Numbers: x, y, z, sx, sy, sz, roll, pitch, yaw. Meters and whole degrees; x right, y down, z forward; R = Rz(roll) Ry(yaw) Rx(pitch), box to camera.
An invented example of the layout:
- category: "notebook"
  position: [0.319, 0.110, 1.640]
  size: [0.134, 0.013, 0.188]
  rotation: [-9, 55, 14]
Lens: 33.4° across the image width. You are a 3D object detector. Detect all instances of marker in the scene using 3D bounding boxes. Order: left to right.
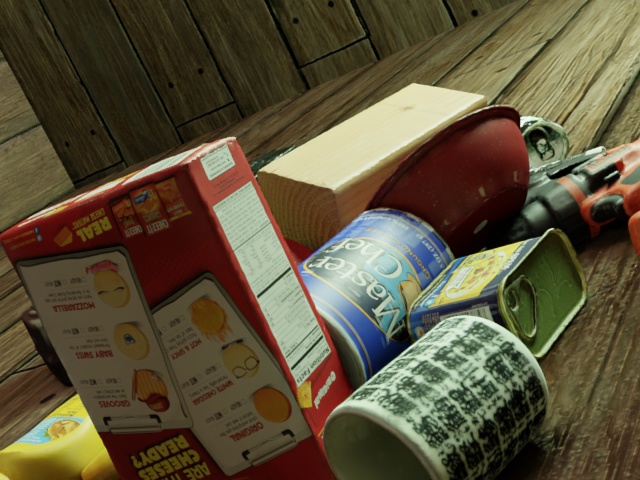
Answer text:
- category: "marker"
  position: [0.217, -0.063, 1.024]
  size: [0.121, 0.020, 0.020]
  rotation: [-17, 15, 35]

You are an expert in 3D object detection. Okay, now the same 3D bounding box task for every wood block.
- category: "wood block"
  position: [0.054, -0.056, 0.935]
  size: [0.091, 0.090, 0.205]
  rotation: [18, 39, 41]

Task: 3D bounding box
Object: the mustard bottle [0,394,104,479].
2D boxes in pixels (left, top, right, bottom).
- category: "mustard bottle"
  position: [-0.201, 0.163, 0.851]
  size: [0.096, 0.058, 0.191]
  rotation: [-14, 17, 45]

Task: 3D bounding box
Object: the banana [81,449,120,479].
- category: "banana"
  position: [-0.099, 0.131, 0.837]
  size: [0.197, 0.037, 0.070]
  rotation: [-37, 2, -42]

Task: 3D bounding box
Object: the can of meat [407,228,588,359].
- category: "can of meat"
  position: [0.117, 0.042, 0.711]
  size: [0.084, 0.057, 0.101]
  rotation: [-17, 15, 42]

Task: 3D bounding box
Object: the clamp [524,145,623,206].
- category: "clamp"
  position: [0.190, -0.039, 0.942]
  size: [0.171, 0.039, 0.120]
  rotation: [-22, 17, 10]

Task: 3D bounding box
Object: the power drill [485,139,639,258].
- category: "power drill"
  position: [0.220, -0.022, 0.759]
  size: [0.184, 0.057, 0.188]
  rotation: [-31, 13, -3]

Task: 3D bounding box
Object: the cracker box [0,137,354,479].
- category: "cracker box"
  position: [-0.084, 0.060, 0.676]
  size: [0.164, 0.213, 0.072]
  rotation: [-18, 13, 32]

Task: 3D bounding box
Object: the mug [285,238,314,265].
- category: "mug"
  position: [-0.049, 0.049, 0.837]
  size: [0.117, 0.082, 0.093]
  rotation: [-2, 35, -41]

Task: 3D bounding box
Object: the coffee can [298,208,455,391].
- category: "coffee can"
  position: [0.022, 0.052, 0.750]
  size: [0.103, 0.103, 0.140]
  rotation: [-15, 16, 42]

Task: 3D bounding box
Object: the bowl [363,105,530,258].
- category: "bowl"
  position: [0.109, -0.029, 0.832]
  size: [0.162, 0.055, 0.162]
  rotation: [-32, -24, -16]
